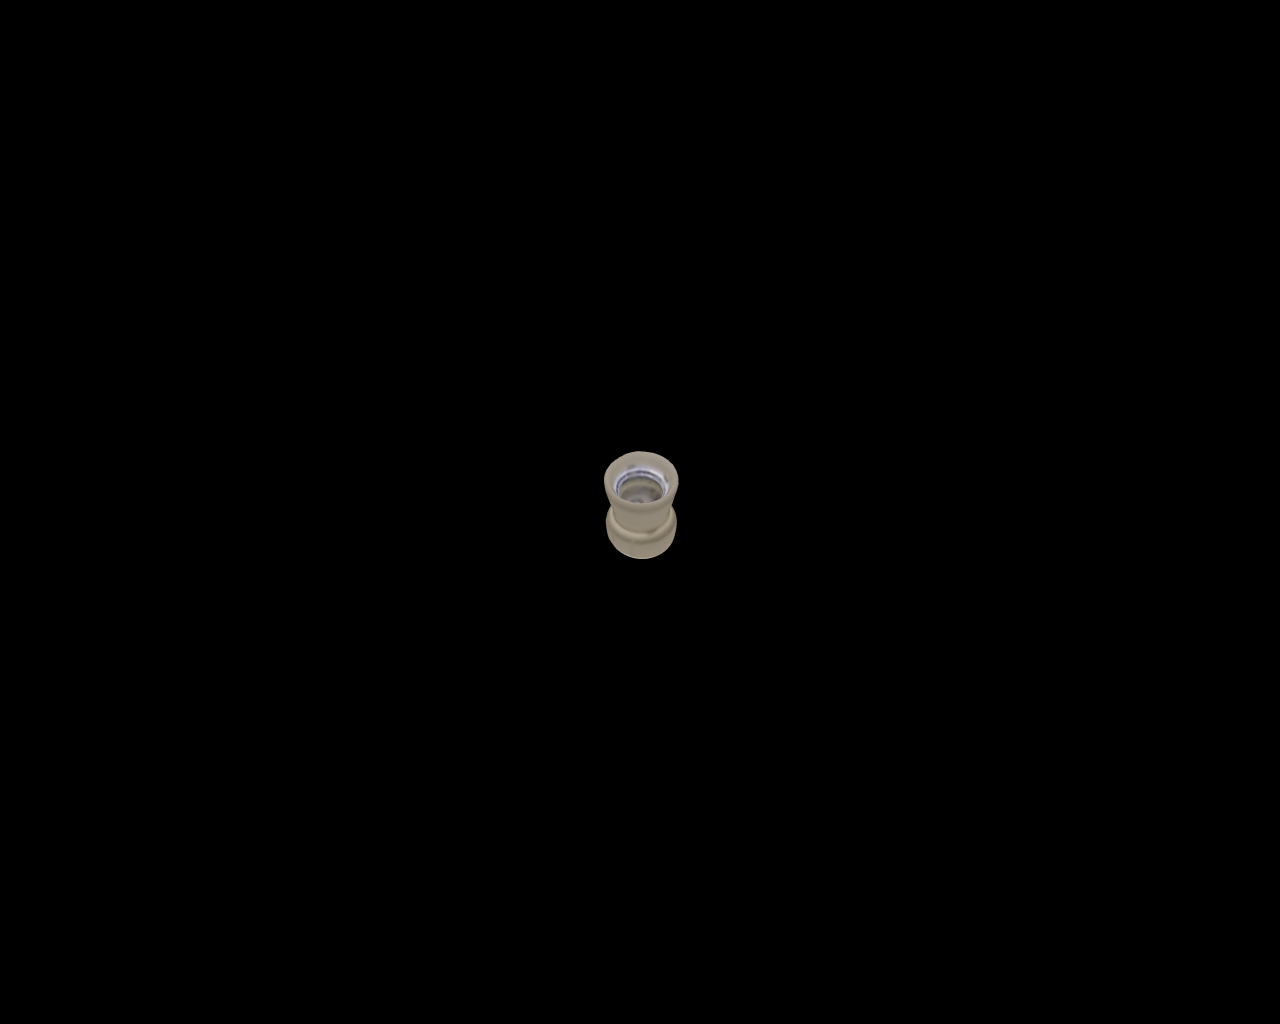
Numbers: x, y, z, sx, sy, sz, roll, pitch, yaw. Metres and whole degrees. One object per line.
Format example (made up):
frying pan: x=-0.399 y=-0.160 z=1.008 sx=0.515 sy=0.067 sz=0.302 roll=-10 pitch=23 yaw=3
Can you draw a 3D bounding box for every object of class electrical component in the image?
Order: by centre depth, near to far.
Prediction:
electrical component: x=0.001 y=-0.003 z=0.650 sx=0.045 sy=0.045 sz=0.055 roll=0 pitch=-41 yaw=0
